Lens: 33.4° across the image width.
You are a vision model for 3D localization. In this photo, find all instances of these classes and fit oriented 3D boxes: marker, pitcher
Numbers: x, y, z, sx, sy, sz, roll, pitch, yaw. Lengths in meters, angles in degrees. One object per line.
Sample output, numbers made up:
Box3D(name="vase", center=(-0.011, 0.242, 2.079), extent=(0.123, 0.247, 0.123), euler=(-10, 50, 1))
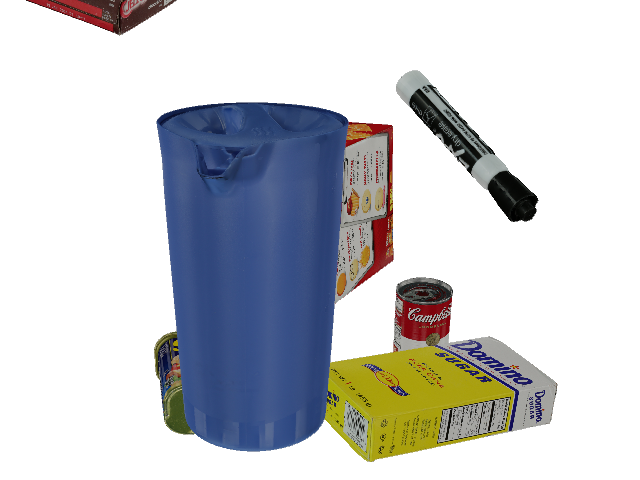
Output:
Box3D(name="marker", center=(0.081, -0.053, 0.595), extent=(0.020, 0.020, 0.121), euler=(0, 41, -40))
Box3D(name="pitcher", center=(-0.045, 0.021, 0.787), extent=(0.149, 0.243, 0.145), euler=(-10, 21, -29))

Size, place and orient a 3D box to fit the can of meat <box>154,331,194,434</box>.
Box3D(name="can of meat", center=(-0.091, 0.122, 0.930), extent=(0.102, 0.057, 0.084), euler=(-4, 27, -10))

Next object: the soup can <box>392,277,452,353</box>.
Box3D(name="soup can", center=(0.122, 0.105, 1.289), extent=(0.068, 0.102, 0.068), euler=(1, 23, -1))

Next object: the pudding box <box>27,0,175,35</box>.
Box3D(name="pudding box", center=(-0.163, -0.204, 0.822), extent=(0.090, 0.039, 0.113), euler=(22, 34, 12))

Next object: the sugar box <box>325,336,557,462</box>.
Box3D(name="sugar box", center=(0.092, 0.123, 0.860), extent=(0.175, 0.048, 0.093), euler=(-9, 26, -27))

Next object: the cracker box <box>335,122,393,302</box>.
Box3D(name="cracker box", center=(0.010, -0.031, 1.150), extent=(0.072, 0.164, 0.213), euler=(7, 18, 25))
